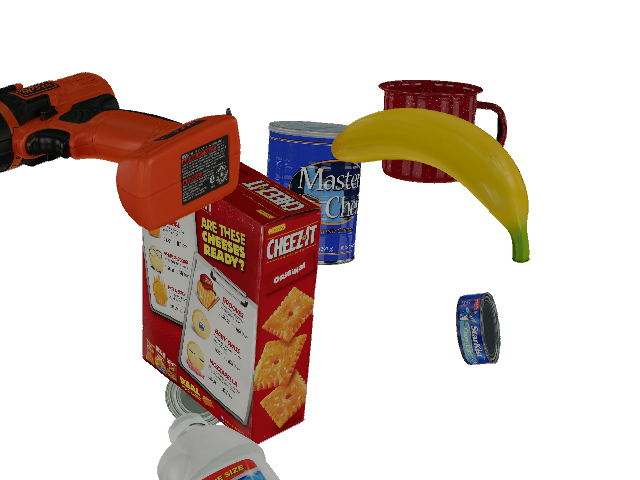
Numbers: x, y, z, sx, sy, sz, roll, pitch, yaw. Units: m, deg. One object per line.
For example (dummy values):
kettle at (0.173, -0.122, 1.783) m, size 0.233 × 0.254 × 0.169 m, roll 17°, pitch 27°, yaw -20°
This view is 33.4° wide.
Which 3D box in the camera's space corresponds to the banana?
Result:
banana at (0.077, -0.056, 0.741) m, size 0.037 × 0.070 × 0.198 m, roll 11°, pitch 17°, yaw -44°

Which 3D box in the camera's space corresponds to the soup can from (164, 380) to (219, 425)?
soup can at (-0.116, 0.145, 1.112) m, size 0.068 × 0.068 × 0.102 m, roll 0°, pitch 15°, yaw 11°

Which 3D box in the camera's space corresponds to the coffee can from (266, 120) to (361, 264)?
coffee can at (-0.009, -0.053, 1.145) m, size 0.103 × 0.140 × 0.103 m, roll 4°, pitch 11°, yaw -1°

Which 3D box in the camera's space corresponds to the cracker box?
cracker box at (-0.080, 0.042, 0.917) m, size 0.071 × 0.214 × 0.164 m, roll -20°, pitch 37°, yaw -38°

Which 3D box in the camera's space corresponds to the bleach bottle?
bleach bottle at (-0.059, 0.205, 0.719) m, size 0.102 × 0.068 × 0.251 m, roll -16°, pitch 35°, yaw -19°

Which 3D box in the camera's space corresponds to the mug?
mug at (0.109, -0.098, 0.964) m, size 0.117 × 0.081 × 0.093 m, roll 2°, pitch 15°, yaw 3°

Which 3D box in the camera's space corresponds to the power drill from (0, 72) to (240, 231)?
power drill at (-0.163, -0.062, 0.715) m, size 0.188 × 0.057 × 0.184 m, roll 18°, pitch 32°, yaw 29°

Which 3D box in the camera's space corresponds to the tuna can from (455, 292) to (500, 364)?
tuna can at (0.189, 0.106, 1.279) m, size 0.034 × 0.086 × 0.086 m, roll -7°, pitch -3°, yaw 21°
